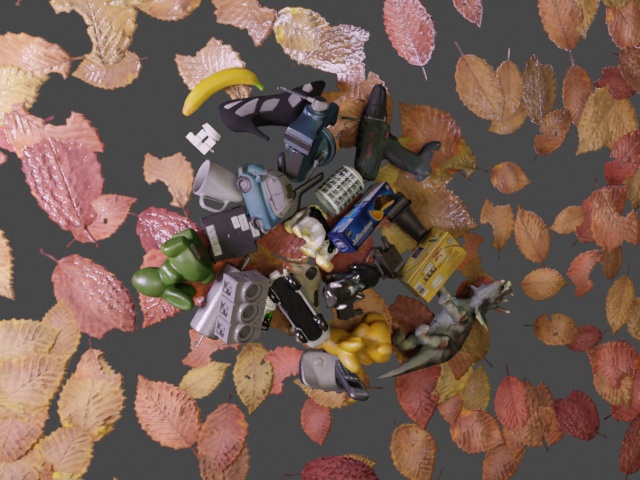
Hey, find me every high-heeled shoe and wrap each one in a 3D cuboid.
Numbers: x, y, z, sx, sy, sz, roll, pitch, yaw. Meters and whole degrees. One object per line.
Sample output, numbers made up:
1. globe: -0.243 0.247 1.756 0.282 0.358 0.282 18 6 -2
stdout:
1. high-heeled shoe: -0.111 -0.322 1.243 0.145 0.086 0.249 38 64 13

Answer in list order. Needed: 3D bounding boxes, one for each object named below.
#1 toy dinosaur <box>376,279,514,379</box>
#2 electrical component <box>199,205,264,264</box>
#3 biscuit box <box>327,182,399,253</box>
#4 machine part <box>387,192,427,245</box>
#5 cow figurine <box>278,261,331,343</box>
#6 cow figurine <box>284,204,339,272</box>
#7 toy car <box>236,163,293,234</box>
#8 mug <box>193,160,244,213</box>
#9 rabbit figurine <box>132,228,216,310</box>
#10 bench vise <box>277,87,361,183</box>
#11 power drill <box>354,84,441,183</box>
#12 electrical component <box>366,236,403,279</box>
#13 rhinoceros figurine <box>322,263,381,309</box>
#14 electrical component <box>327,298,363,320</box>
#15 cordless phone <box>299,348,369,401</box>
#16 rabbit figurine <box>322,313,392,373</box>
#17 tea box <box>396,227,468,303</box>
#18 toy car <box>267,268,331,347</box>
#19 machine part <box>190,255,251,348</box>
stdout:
1. toy dinosaur: 0.328 0.243 1.407 0.192 0.131 0.405 40 90 -17
2. electrical component: -0.200 -0.016 1.242 0.134 0.058 0.114 -16 103 -15
3. biscuit box: 0.105 -0.054 1.292 0.203 0.059 0.062 -49 113 -28
4. machine part: 0.225 -0.052 1.377 0.084 0.039 0.138 -43 105 -13
5. cow figurine: -0.036 0.153 1.301 0.127 0.085 0.194 4 94 -11
6. cow figurine: -0.003 -0.004 1.292 0.098 0.068 0.167 -44 121 -16
7. toy car: -0.113 -0.102 1.198 0.103 0.109 0.161 -16 95 19
8. mug: -0.221 -0.113 1.206 0.107 0.081 0.109 20 61 -29
9. rabbit figurine: -0.329 0.075 1.203 0.170 0.121 0.159 -29 111 7
10. bench vise: -0.009 -0.249 1.202 0.129 0.241 0.223 22 134 15
11. power drill: 0.190 -0.243 1.322 0.207 0.086 0.232 17 93 -22
12. electrical component: 0.165 0.052 1.369 0.102 0.045 0.078 53 52 -18
13. rhinoceros figurine: 0.073 0.112 1.288 0.190 0.112 0.073 -22 106 -46
14. electrical component: 0.064 0.172 1.361 0.094 0.021 0.063 -9 99 -16
15. cordless phone: 0.031 0.336 1.287 0.146 0.184 0.088 13 97 -18
16. rabbit figurine: 0.086 0.261 1.326 0.173 0.162 0.121 7 107 0
17. tea box: 0.287 0.063 1.387 0.169 0.068 0.098 -49 116 -8
18. toy car: -0.051 0.156 1.231 0.073 0.056 0.201 -33 97 7
19. machine part: -0.225 0.140 1.241 0.079 0.079 0.243 32 86 -18
